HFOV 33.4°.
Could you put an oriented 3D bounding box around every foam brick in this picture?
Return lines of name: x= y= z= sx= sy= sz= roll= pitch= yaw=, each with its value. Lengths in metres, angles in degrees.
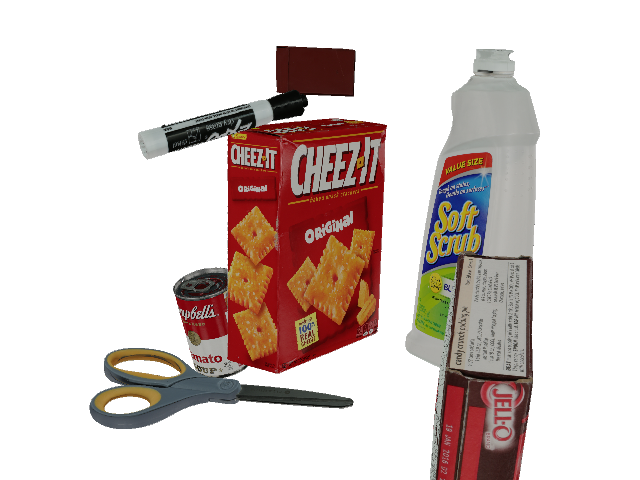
foam brick: x=-0.006 y=-0.185 z=1.167 sx=0.078 sy=0.051 sz=0.053 roll=0 pitch=11 yaw=-16

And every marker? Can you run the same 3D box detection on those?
marker: x=-0.065 y=-0.081 z=0.730 sx=0.121 sy=0.020 sz=0.020 roll=-18 pitch=6 yaw=-19

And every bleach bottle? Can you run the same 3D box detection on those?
bleach bottle: x=0.122 y=-0.024 z=0.840 sx=0.067 sy=0.251 sz=0.103 roll=-7 pitch=15 yaw=-34

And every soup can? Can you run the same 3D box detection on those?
soup can: x=-0.115 y=0.089 z=1.156 sx=0.068 sy=0.102 sz=0.068 roll=-9 pitch=25 yaw=4

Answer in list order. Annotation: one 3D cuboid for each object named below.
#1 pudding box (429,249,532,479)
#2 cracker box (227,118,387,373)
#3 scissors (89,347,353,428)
pudding box: x=0.071 y=0.068 z=0.470 sx=0.039 sy=0.090 sz=0.113 roll=7 pitch=26 yaw=6
cracker box: x=-0.010 y=-0.001 z=0.994 sx=0.072 sy=0.214 sz=0.163 roll=11 pitch=15 yaw=36
scissors: x=-0.086 y=0.123 z=0.802 sx=0.202 sy=0.016 sz=0.096 roll=12 pitch=34 yaw=23
